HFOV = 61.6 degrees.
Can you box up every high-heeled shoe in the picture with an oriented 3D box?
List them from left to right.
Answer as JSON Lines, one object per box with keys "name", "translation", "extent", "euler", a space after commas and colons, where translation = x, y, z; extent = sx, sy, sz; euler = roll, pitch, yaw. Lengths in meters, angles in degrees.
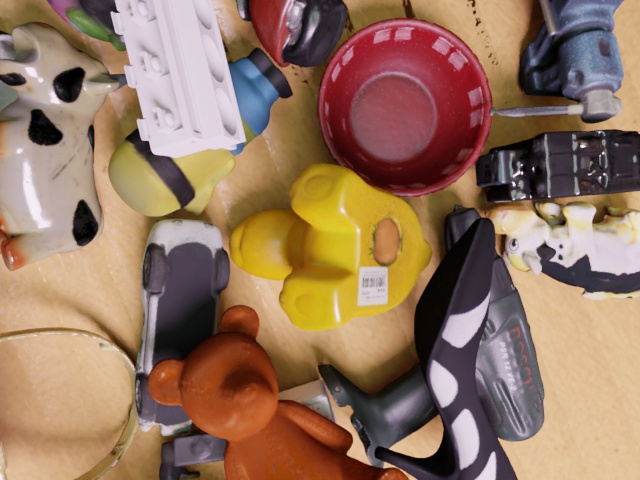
{"name": "high-heeled shoe", "translation": [0.141, 0.117, 0.442], "extent": [0.145, 0.086, 0.248], "euler": [20, 99, -5]}

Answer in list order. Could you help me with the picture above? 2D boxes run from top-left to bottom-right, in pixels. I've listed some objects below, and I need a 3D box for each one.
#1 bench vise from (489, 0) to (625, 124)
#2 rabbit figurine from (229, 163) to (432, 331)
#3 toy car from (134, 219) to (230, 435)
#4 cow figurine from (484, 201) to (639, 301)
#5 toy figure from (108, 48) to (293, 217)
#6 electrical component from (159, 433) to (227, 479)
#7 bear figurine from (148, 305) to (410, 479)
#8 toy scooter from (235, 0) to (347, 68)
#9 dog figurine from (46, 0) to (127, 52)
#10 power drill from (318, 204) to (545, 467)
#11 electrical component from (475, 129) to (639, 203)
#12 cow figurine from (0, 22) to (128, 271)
{"name": "bench vise", "translation": [0.238, -0.222, 0.437], "extent": [0.129, 0.240, 0.223], "euler": [11, 75, -3]}
{"name": "rabbit figurine", "translation": [-0.001, -0.001, 0.471], "extent": [0.162, 0.173, 0.121], "euler": [-11, 97, -49]}
{"name": "toy car", "translation": [-0.128, 0.081, 0.494], "extent": [0.073, 0.056, 0.201], "euler": [2, 97, -29]}
{"name": "cow figurine", "translation": [0.241, 0.009, 0.527], "extent": [0.167, 0.068, 0.098], "euler": [3, 99, -4]}
{"name": "toy figure", "translation": [-0.108, -0.098, 0.476], "extent": [0.180, 0.089, 0.082], "euler": [-42, 66, 2]}
{"name": "electrical component", "translation": [-0.101, 0.205, 0.507], "extent": [0.102, 0.078, 0.045], "euler": [-4, 72, -8]}
{"name": "bear figurine", "translation": [-0.036, 0.153, 0.420], "extent": [0.120, 0.132, 0.195], "euler": [-33, 98, -25]}
{"name": "toy scooter", "translation": [-0.025, -0.245, 0.444], "extent": [0.135, 0.075, 0.183], "euler": [34, 121, 12]}
{"name": "dog figurine", "translation": [-0.249, -0.243, 0.453], "extent": [0.219, 0.108, 0.191], "euler": [-10, 97, 0]}
{"name": "power drill", "translation": [0.104, 0.107, 0.518], "extent": [0.207, 0.086, 0.232], "euler": [-28, 97, -11]}
{"name": "electrical component", "translation": [0.217, -0.066, 0.495], "extent": [0.134, 0.115, 0.058], "euler": [-4, 91, -7]}
{"name": "cow figurine", "translation": [-0.229, -0.084, 0.462], "extent": [0.127, 0.086, 0.194], "euler": [-18, 113, -47]}
